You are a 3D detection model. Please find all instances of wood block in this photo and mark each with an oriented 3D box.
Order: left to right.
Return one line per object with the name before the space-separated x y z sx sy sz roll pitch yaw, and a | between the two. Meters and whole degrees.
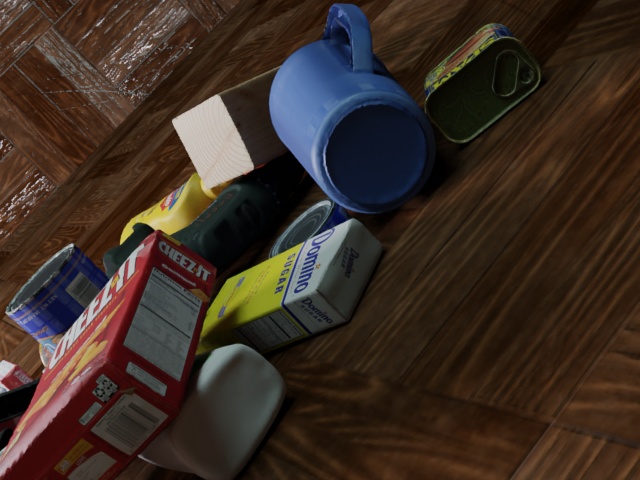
wood block | -0.054 -0.145 1.227 0.091 0.090 0.205 -19 11 45

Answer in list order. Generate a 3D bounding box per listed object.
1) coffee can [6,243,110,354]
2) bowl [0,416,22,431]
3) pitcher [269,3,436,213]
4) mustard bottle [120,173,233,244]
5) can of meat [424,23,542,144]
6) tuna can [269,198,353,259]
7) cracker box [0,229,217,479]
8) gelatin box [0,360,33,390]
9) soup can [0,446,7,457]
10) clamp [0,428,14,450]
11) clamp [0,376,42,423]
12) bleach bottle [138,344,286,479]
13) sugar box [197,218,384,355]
coffee can | -0.252 0.088 1.155 0.103 0.140 0.103 -39 18 15
bowl | -0.305 0.225 1.052 0.162 0.055 0.162 -19 18 6
pitcher | 0.030 -0.118 1.000 0.145 0.149 0.243 -41 19 5
mustard bottle | -0.187 -0.041 1.451 0.192 0.058 0.096 -31 17 34
can of meat | 0.142 -0.143 0.954 0.102 0.057 0.084 -39 16 16
tuna can | -0.006 0.001 0.987 0.086 0.033 0.086 -40 17 15
cracker box | -0.166 0.106 0.830 0.164 0.072 0.213 -47 16 21
gelatin box | -0.358 0.181 1.291 0.030 0.073 0.089 -49 18 -20
soup can | -0.224 0.217 0.857 0.068 0.102 0.068 -39 18 15
clamp | -0.279 0.217 0.910 0.120 0.039 0.171 -24 23 38
clamp | -0.236 0.138 1.011 0.165 0.036 0.209 -10 10 40
bleach bottle | -0.125 0.145 0.874 0.102 0.068 0.251 -54 18 -28
sugar box | -0.032 0.049 0.913 0.177 0.048 0.093 -29 23 43
